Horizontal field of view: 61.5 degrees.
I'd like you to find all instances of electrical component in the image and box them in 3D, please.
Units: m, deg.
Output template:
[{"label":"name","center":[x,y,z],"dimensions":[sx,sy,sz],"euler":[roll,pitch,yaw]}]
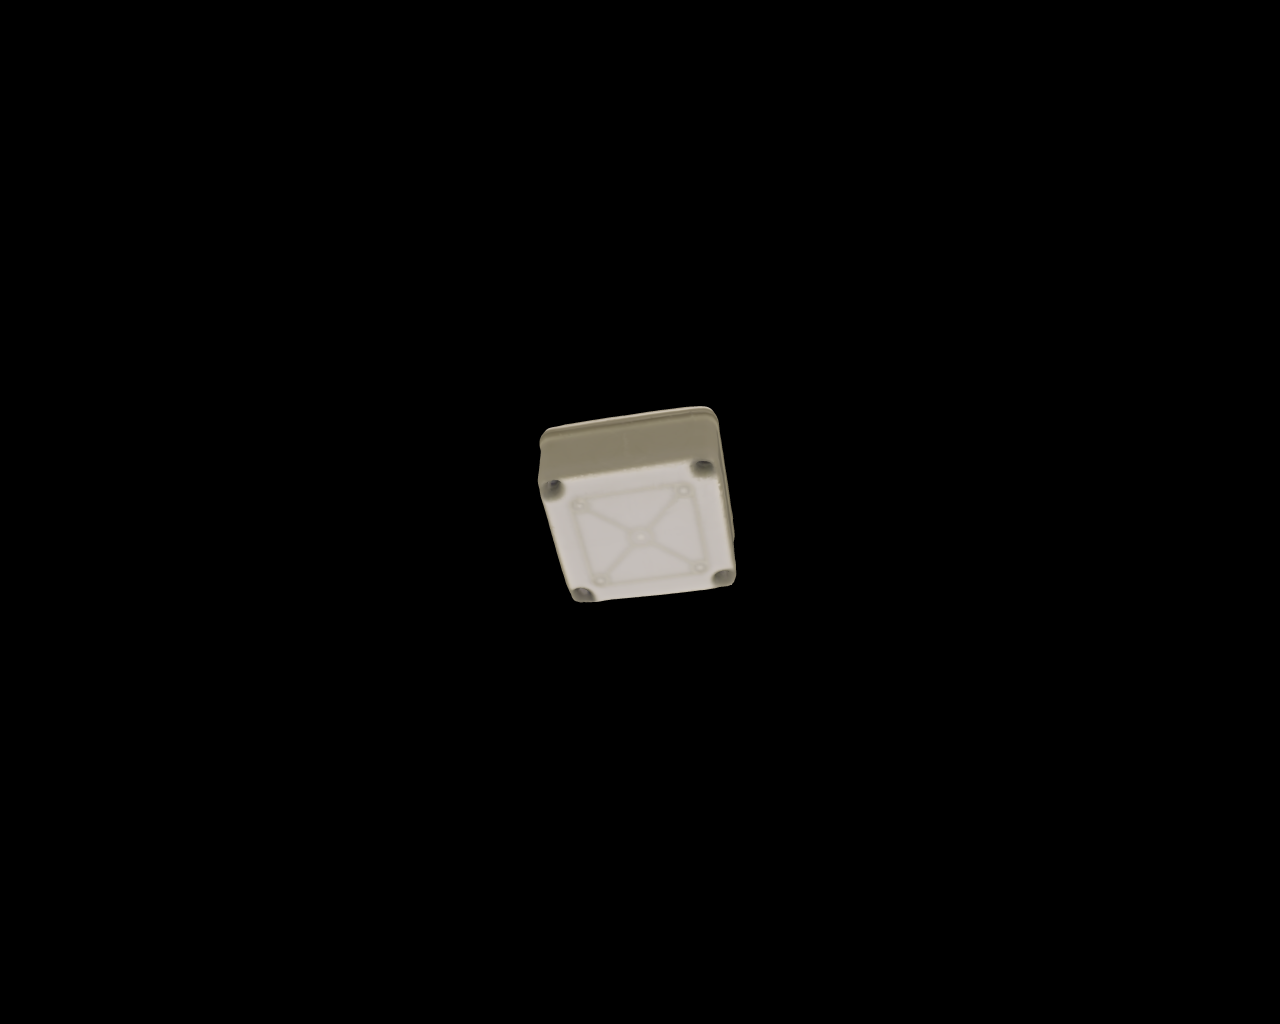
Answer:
[{"label":"electrical component","center":[0.001,-0.003,0.650],"dimensions":[0.109,0.108,0.056],"euler":[-7,40,6]}]
